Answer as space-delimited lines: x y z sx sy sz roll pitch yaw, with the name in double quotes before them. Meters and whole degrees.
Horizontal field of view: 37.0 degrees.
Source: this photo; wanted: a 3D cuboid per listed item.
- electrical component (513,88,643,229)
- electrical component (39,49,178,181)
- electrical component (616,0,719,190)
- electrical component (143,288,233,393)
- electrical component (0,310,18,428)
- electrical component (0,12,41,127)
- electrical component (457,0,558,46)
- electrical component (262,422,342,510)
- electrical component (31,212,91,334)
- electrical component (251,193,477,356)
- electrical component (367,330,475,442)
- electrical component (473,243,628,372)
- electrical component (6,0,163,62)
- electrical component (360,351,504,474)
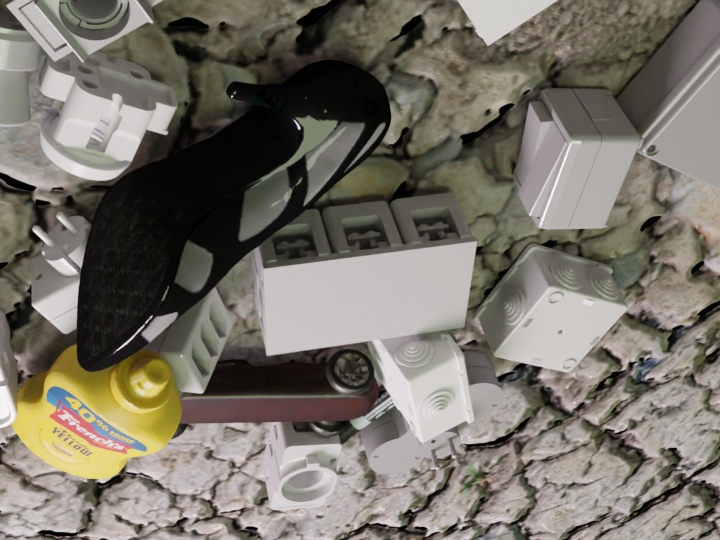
"electrical component" 0.145 -0.072 0.754 0.061 0.061 0.096 -2 134 -16
"electrical component" -0.157 -0.091 0.644 0.078 0.058 0.057 14 125 -29
"electrical component" 0.252 -0.119 0.746 0.109 0.056 0.108 17 126 -31
"electrical component" -0.144 0.047 0.785 0.077 0.065 0.047 3 140 20
"electrical component" -0.275 0.061 0.755 0.054 0.059 0.095 -9 135 -9
"electrical component" -0.205 -0.114 0.607 0.045 0.045 0.055 6 113 -23
"electrical component" 0.066 -0.213 0.591 0.089 0.061 0.150 -32 134 14
"electrical component" -0.051 0.164 0.930 0.050 0.055 0.089 0 133 -17
"electrical component" -0.187 -0.011 0.721 0.083 0.047 0.075 -27 135 9
"electrical component" 0.000 0.000 0.780 0.150 0.061 0.089 -7 135 -10
"electrical component" 0.044 0.074 0.842 0.048 0.099 0.099 -26 137 -10
"electrical component" 0.155 0.034 0.872 0.100 0.048 0.099 14 128 -29
"electrical component" -0.144 -0.154 0.581 0.081 0.063 0.042 -26 134 9
"electrical component" 0.065 0.137 0.927 0.138 0.073 0.052 -38 132 19
